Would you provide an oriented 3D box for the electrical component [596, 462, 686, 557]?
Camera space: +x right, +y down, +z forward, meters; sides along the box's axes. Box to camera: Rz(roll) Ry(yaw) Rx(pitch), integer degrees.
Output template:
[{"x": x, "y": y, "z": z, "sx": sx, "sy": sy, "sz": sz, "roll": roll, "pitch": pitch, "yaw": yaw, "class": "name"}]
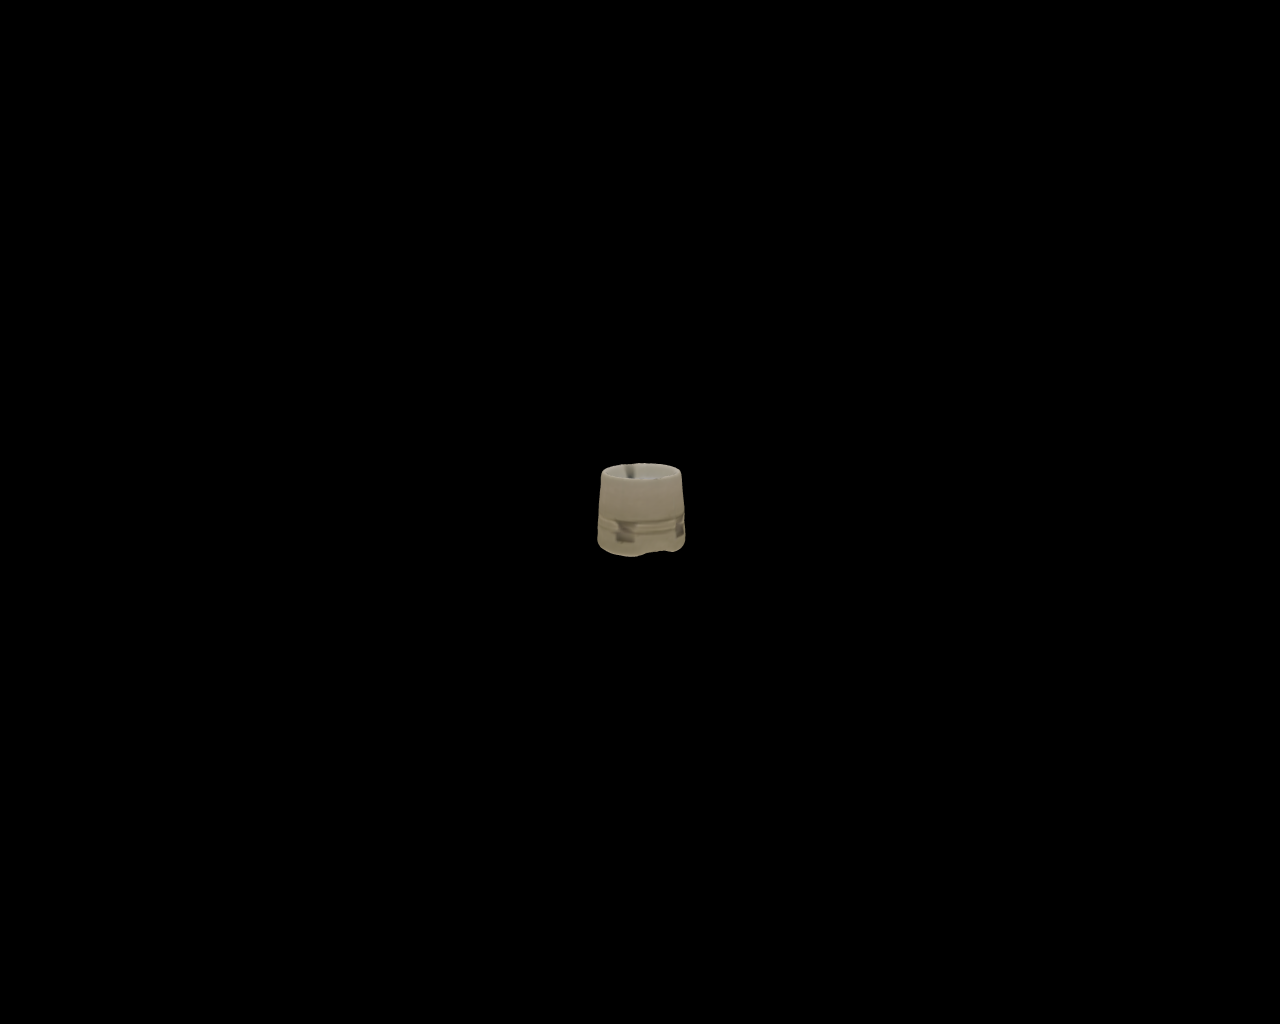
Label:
[{"x": 0.001, "y": -0.003, "z": 0.650, "sx": 0.055, "sy": 0.047, "sz": 0.055, "roll": 0, "pitch": 14, "yaw": 0, "class": "electrical component"}]
